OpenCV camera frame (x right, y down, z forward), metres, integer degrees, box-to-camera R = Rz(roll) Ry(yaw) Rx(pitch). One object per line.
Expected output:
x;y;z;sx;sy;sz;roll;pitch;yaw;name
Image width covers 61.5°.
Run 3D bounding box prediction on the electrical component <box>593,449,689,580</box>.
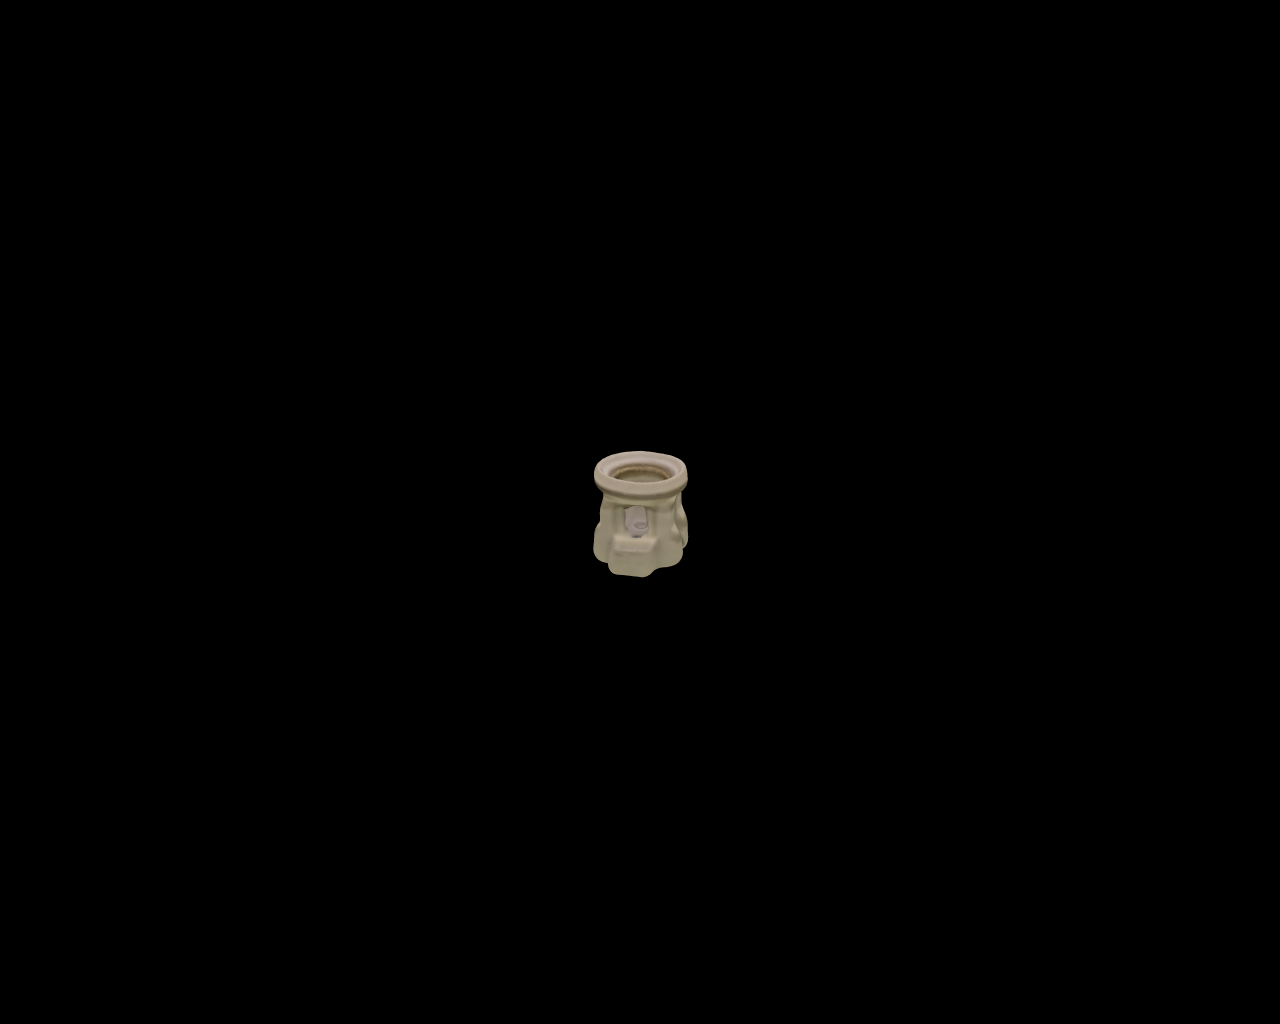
0.001;-0.003;0.650;0.058;0.056;0.078;5;25;10;electrical component
